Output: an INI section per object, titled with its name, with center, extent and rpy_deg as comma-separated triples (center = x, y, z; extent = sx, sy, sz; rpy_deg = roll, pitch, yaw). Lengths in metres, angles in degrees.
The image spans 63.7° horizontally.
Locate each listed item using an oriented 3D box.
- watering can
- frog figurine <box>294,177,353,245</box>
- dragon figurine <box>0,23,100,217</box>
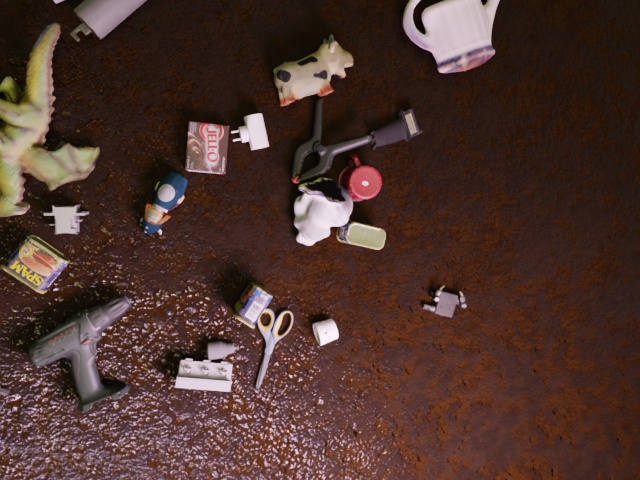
[watering can]
center = 0.373, -0.542, 1.272
extent = 0.349, 0.104, 0.223
rpy_deg = -21, 98, -11
[frog figurine]
center = 0.004, -0.062, 1.223
extent = 0.137, 0.125, 0.156
rpy_deg = 10, 127, 1
[dragon figurine]
center = -0.586, -0.224, 1.087
extent = 0.240, 0.123, 0.411
rpy_deg = 39, 86, -30
